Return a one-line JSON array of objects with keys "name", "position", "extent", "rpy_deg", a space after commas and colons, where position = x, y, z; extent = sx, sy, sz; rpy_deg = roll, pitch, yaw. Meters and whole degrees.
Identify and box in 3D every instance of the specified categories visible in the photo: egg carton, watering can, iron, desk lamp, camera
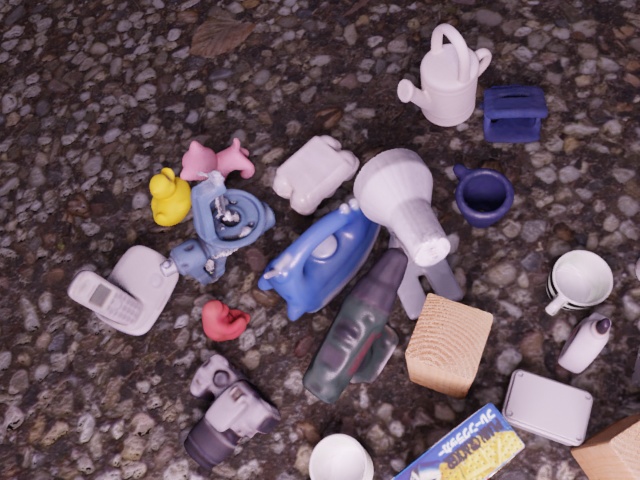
[{"name": "egg carton", "position": [-0.008, -0.119, 1.037], "extent": [0.150, 0.069, 0.107], "rpy_deg": [-43, 67, -9]}, {"name": "watering can", "position": [0.220, -0.287, 0.996], "extent": [0.100, 0.194, 0.173], "rpy_deg": [36, 78, 22]}, {"name": "iron", "position": [0.009, 0.003, 0.943], "extent": [0.258, 0.142, 0.118], "rpy_deg": [-45, 67, -9]}, {"name": "desk lamp", "position": [0.144, -0.009, 0.884], "extent": [0.118, 0.214, 0.203], "rpy_deg": [-24, 65, 0]}, {"name": "camera", "position": [-0.157, 0.270, 0.885], "extent": [0.143, 0.101, 0.137], "rpy_deg": [39, 79, 22]}]

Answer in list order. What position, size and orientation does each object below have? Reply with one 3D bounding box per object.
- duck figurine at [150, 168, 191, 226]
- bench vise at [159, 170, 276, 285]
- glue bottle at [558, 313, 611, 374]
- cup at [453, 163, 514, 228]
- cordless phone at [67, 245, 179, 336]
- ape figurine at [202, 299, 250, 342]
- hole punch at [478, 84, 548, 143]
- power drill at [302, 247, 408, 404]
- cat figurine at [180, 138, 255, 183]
[{"name": "duck figurine", "position": [-0.287, -0.084, 1.064], "extent": [0.077, 0.086, 0.104], "rpy_deg": [5, 69, 13]}, {"name": "bench vise", "position": [-0.175, -0.014, 0.941], "extent": [0.121, 0.220, 0.207], "rpy_deg": [30, 76, 20]}, {"name": "glue bottle", "position": [0.379, 0.136, 0.803], "extent": [0.037, 0.173, 0.078], "rpy_deg": [26, 75, 20]}, {"name": "cup", "position": [0.260, -0.068, 0.952], "extent": [0.092, 0.095, 0.117], "rpy_deg": [-36, 66, -5]}, {"name": "cordless phone", "position": [-0.327, 0.069, 0.953], "extent": [0.094, 0.185, 0.148], "rpy_deg": [19, 72, 18]}, {"name": "ape figurine", "position": [-0.166, 0.127, 0.951], "extent": [0.076, 0.092, 0.077], "rpy_deg": [-35, 66, -5]}, {"name": "hole punch", "position": [0.338, -0.234, 1.009], "extent": [0.108, 0.091, 0.101], "rpy_deg": [0, 68, 11]}, {"name": "power drill", "position": [0.063, 0.136, 0.841], "extent": [0.075, 0.209, 0.230], "rpy_deg": [29, 75, 20]}, {"name": "cat figurine", "position": [-0.196, -0.147, 1.056], "extent": [0.128, 0.118, 0.067], "rpy_deg": [-27, 65, -2]}]
